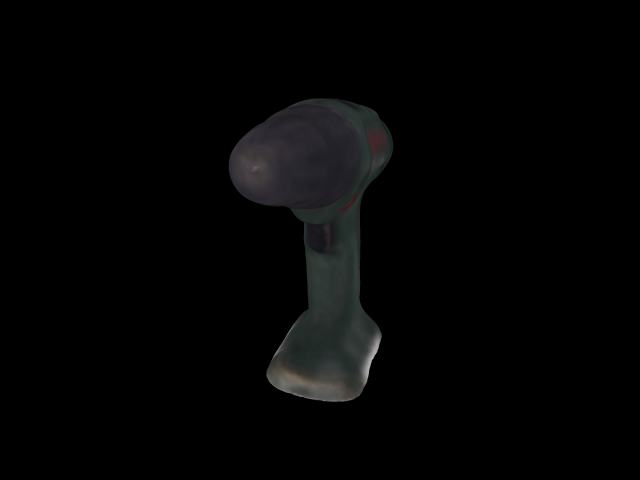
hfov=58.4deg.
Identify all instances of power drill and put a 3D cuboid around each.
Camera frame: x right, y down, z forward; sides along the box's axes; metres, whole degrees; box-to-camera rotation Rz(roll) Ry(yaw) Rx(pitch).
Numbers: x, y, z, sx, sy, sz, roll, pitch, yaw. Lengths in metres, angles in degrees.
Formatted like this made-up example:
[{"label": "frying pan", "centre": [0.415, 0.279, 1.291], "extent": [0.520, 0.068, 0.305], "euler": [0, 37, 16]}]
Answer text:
[{"label": "power drill", "centre": [0.004, 0.001, 0.400], "extent": [0.075, 0.208, 0.230], "euler": [7, 27, 14]}]
